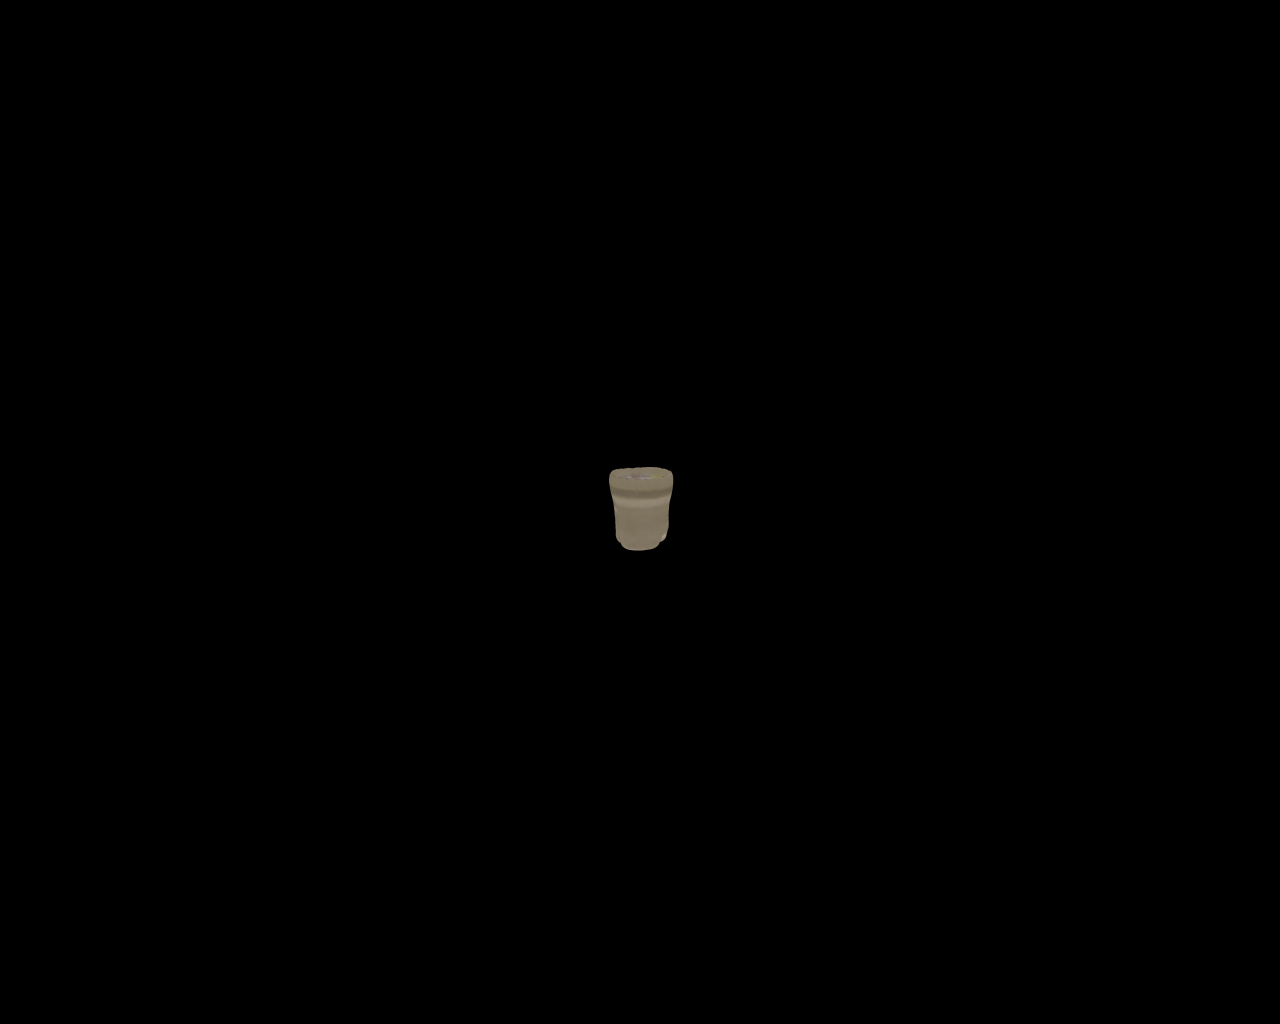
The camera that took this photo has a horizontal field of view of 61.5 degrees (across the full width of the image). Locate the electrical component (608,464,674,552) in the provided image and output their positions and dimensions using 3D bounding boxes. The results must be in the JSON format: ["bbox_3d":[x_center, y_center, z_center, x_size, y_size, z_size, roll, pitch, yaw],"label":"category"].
[{"bbox_3d":[0.001,-0.003,0.650,0.040,0.046,0.040,0,14,0],"label":"electrical component"}]
